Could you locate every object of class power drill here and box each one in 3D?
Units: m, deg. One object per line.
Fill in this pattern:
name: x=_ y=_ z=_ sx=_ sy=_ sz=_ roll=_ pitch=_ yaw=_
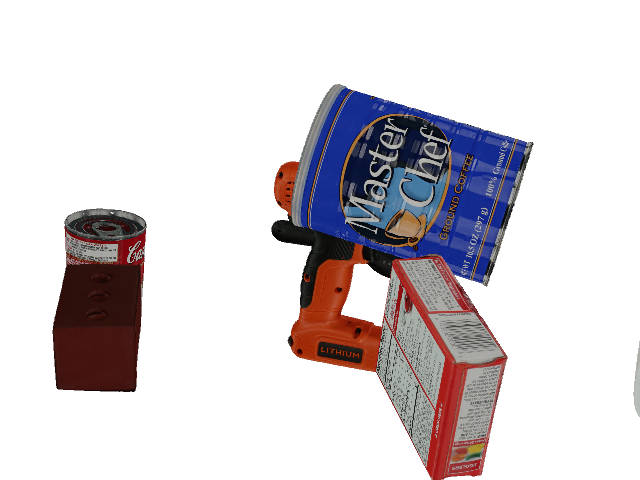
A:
power drill: x=0.045 y=0.024 z=0.976 sx=0.184 sy=0.188 sz=0.057 roll=9 pitch=19 yaw=15

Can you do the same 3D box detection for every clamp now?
clamp: x=0.056 y=0.000 z=1.256 sx=0.210 sy=0.036 sz=0.164 roll=32 pitch=39 yaw=23

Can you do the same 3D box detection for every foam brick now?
foam brick: x=-0.147 y=0.057 z=0.712 sx=0.053 sy=0.051 sz=0.078 roll=1 pitch=30 yaw=-8

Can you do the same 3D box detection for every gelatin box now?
gelatin box: x=0.057 y=0.060 z=0.526 sx=0.030 sy=0.073 sz=0.089 roll=-4 pitch=33 yaw=-16

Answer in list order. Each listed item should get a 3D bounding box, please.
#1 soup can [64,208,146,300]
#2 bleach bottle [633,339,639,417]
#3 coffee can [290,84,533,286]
soup can: x=-0.186 y=0.032 z=0.915 sx=0.068 sy=0.102 sz=0.068 roll=6 pitch=20 yaw=-2
bleach bottle: x=0.286 y=0.058 z=0.761 sx=0.103 sy=0.068 sz=0.250 roll=11 pitch=22 yaw=19
coffee can: x=0.062 y=-0.038 z=0.731 sx=0.140 sy=0.103 sz=0.102 roll=18 pitch=3 yaw=9
